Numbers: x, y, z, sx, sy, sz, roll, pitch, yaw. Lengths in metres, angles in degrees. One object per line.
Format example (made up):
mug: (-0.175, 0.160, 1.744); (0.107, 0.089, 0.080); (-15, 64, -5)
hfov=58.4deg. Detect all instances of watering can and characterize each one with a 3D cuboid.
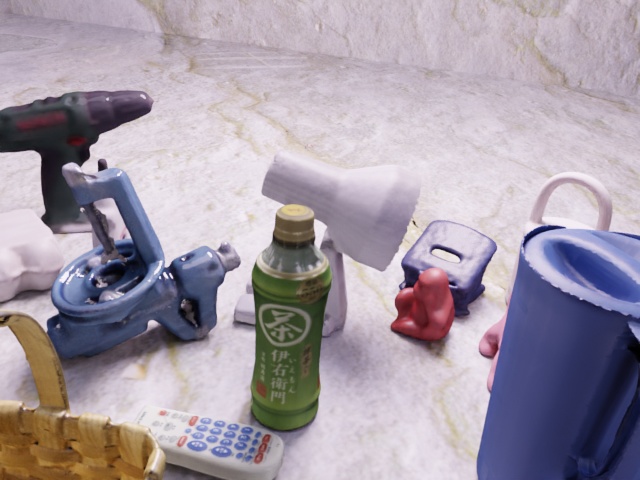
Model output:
watering can: (0.306, 0.011, 0.729); (0.100, 0.194, 0.173); (13, 29, 16)

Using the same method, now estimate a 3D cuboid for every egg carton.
egg carton: (-0.399, 0.015, 0.741); (0.107, 0.069, 0.149); (-19, 36, -37)

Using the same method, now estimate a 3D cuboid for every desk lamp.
desk lamp: (0.006, 0.002, 0.676); (0.203, 0.214, 0.118); (7, 28, 5)

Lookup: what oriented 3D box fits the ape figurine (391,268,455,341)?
ape figurine: (0.131, 0.074, 0.690); (0.076, 0.092, 0.077); (-4, 29, -16)

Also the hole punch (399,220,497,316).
hole punch: (0.172, 0.035, 0.772); (0.108, 0.091, 0.101); (23, 33, 31)

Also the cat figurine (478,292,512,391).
cat figurine: (0.221, 0.105, 0.619); (0.067, 0.118, 0.128); (5, 28, 1)

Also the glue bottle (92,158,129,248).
glue bottle: (-0.264, -0.019, 0.716); (0.037, 0.173, 0.078); (0, 28, -9)

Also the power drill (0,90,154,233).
power drill: (-0.360, -0.119, 0.852); (0.230, 0.208, 0.075); (-4, 29, -16)

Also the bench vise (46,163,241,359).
bench vise: (-0.196, 0.011, 0.621); (0.121, 0.220, 0.208); (27, 35, 36)
